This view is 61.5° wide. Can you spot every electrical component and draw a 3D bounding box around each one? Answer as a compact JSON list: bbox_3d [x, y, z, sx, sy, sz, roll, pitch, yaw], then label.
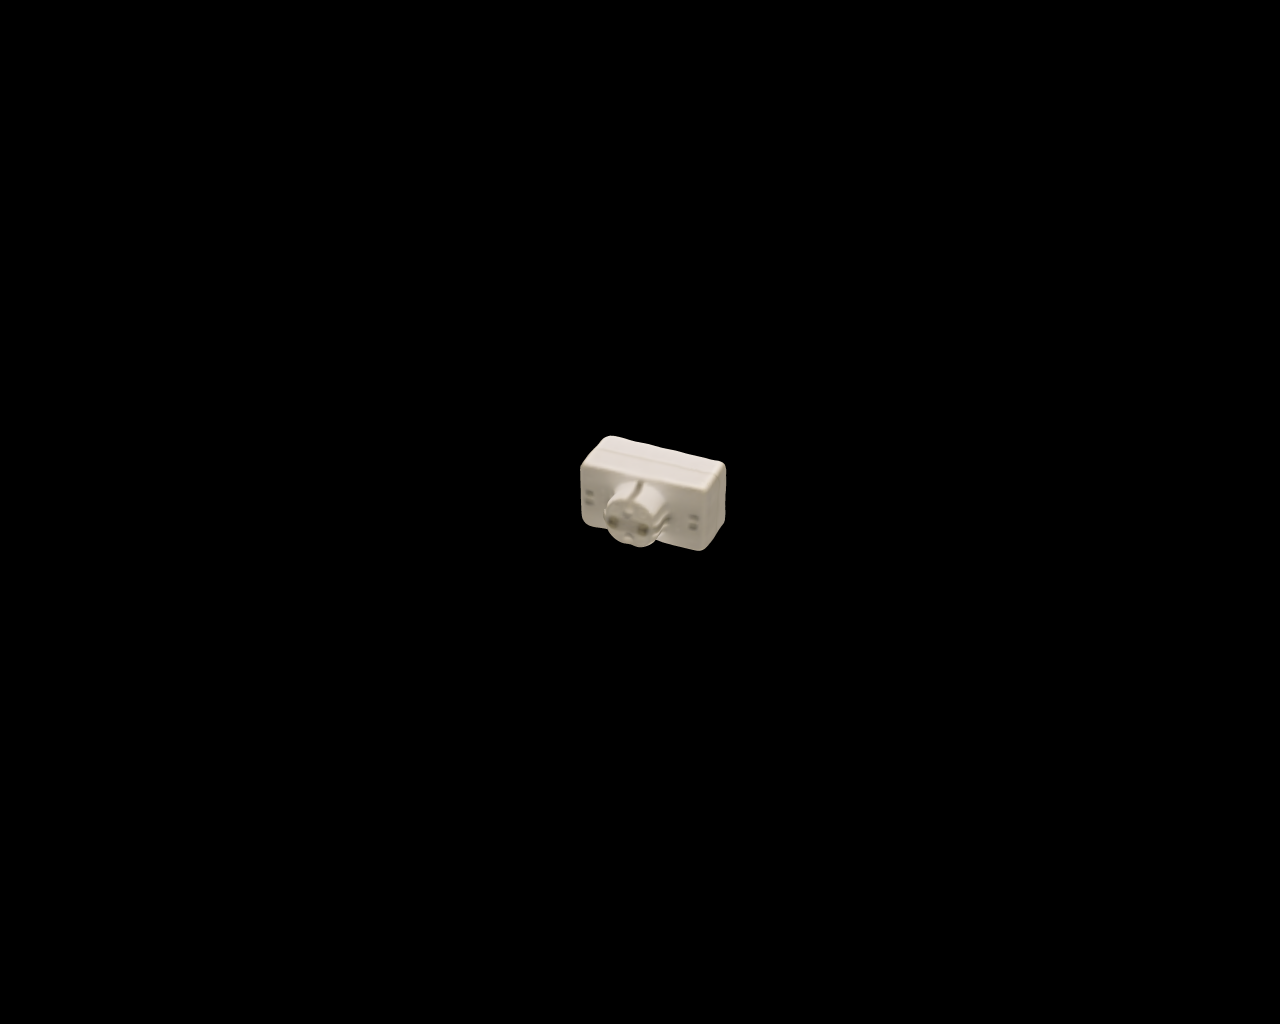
[{"bbox_3d":[0.001,-0.003,0.650,0.083,0.047,0.076,14,36,20],"label":"electrical component"}]
